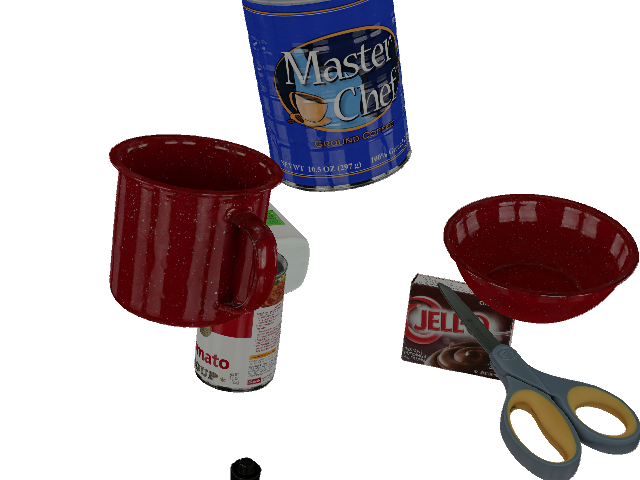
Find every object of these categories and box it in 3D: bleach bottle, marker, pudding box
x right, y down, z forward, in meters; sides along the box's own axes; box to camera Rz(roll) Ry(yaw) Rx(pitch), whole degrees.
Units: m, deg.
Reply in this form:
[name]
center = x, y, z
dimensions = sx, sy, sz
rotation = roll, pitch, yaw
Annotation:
[bleach bottle]
center = -0.110, -0.033, 1.053
dimensions = 0.102, 0.068, 0.251
rotation = -9, 34, -29
[marker]
center = -0.052, 0.186, 0.681
dimensions = 0.020, 0.121, 0.020
rotation = 6, 31, -4
[pudding box]
center = 0.146, 0.090, 1.123
dimensions = 0.113, 0.090, 0.039
rotation = 10, 21, 12

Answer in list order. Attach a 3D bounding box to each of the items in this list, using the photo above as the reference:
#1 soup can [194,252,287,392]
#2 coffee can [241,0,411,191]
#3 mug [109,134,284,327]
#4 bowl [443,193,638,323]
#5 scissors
[soup can]
center = -0.065, 0.062, 0.857
dimensions = 0.068, 0.102, 0.068
rotation = 6, 23, -3
[coffee can]
center = 0.005, -0.119, 0.738
dimensions = 0.103, 0.140, 0.103
rotation = -7, 30, 4
[mug]
center = -0.063, -0.001, 0.576
dimensions = 0.093, 0.081, 0.117
rotation = -12, 30, -43
[bowl]
center = 0.183, 0.022, 0.905
dimensions = 0.162, 0.055, 0.162
rotation = 1, 32, -1
[scissors]
center = 0.144, 0.085, 0.713
dimensions = 0.096, 0.016, 0.202
rotation = -1, 32, -7
